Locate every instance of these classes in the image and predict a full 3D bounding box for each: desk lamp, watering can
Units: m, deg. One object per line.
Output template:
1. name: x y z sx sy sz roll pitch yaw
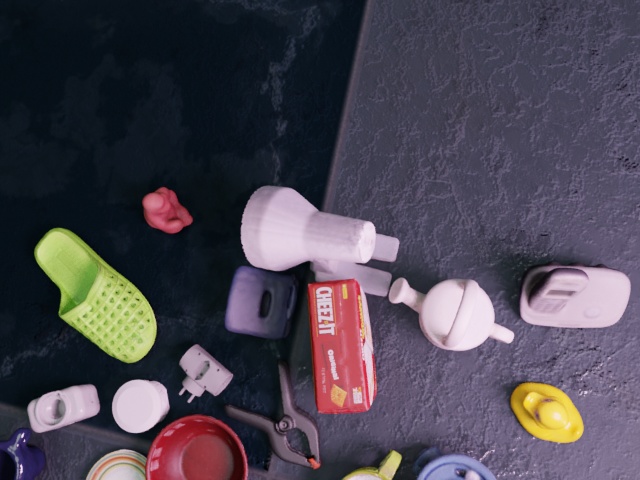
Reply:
1. desk lamp: 0.008 0.003 0.838 0.203 0.214 0.118 11 82 10
2. watering can: 0.184 0.105 0.805 0.172 0.194 0.101 0 80 8

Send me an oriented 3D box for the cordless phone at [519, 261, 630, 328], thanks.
1. cordless phone: 0.360 0.072 0.791 0.147 0.185 0.094 -1 80 8

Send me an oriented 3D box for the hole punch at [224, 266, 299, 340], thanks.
1. hole punch: -0.089 0.098 0.898 0.101 0.091 0.109 9 81 10

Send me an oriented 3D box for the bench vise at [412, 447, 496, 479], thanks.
1. bench vise: 0.213 0.365 0.742 0.207 0.220 0.121 27 85 12

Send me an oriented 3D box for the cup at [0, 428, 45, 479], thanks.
1. cup: -0.478 0.347 0.908 0.091 0.095 0.118 27 85 12

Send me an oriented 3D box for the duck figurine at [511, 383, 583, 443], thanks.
1. duck figurine: 0.328 0.249 0.815 0.104 0.086 0.077 34 86 12

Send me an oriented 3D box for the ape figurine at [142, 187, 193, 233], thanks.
1. ape figurine: -0.262 -0.052 0.948 0.076 0.092 0.078 -3 80 8
